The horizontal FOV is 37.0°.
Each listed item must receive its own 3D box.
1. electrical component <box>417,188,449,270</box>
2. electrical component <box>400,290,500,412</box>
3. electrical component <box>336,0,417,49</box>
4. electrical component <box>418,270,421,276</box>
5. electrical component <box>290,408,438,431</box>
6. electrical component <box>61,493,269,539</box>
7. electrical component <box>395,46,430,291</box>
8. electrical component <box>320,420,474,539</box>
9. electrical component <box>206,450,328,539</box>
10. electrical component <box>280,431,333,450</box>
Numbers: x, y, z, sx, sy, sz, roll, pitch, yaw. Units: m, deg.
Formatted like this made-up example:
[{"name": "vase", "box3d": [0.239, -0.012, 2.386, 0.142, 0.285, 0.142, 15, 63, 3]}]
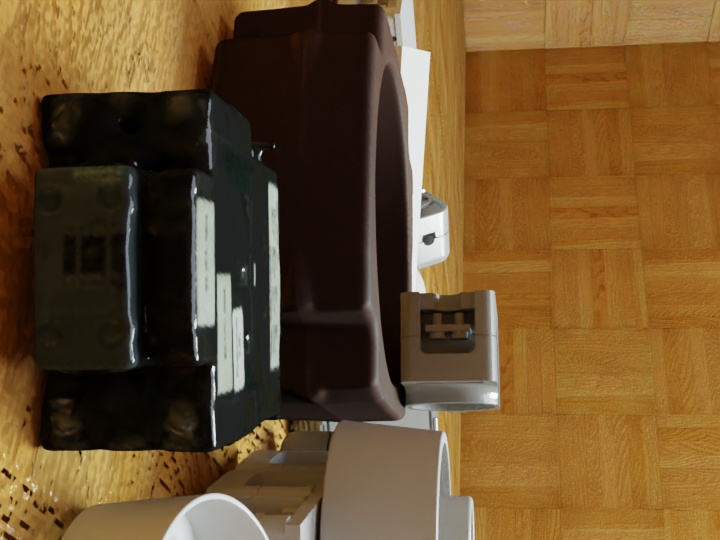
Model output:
[{"name": "electrical component", "box3d": [0.040, -0.040, 0.988, 0.095, 0.054, 0.059, 41, -38, 53]}, {"name": "electrical component", "box3d": [0.051, 0.047, 0.591, 0.089, 0.050, 0.055, 57, 33, -75]}, {"name": "electrical component", "box3d": [0.016, -0.160, 0.927, 0.105, 0.060, 0.186, -81, 168, -49]}, {"name": "electrical component", "box3d": [0.029, 0.021, 1.017, 0.066, 0.055, 0.048, -75, 162, -62]}, {"name": "electrical component", "box3d": [-0.003, 0.092, 0.714, 0.061, 0.096, 0.061, -150, -126, -67]}, {"name": "electrical component", "box3d": [-0.062, 0.122, 0.345, 0.099, 0.064, 0.099, -1, 90, -82]}, {"name": "electrical component", "box3d": [0.006, -0.066, 0.776, 0.105, 0.060, 0.186, -33, 127, -74]}, {"name": "electrical component", "box3d": [0.021, 0.122, 0.487, 0.108, 0.060, 0.108, -1, 90, -82]}, {"name": "electrical component", "box3d": [-0.042, 0.140, 0.490, 0.150, 0.062, 0.089, -9, 98, -82]}, {"name": "electrical component", "box3d": [-0.025, 0.139, 0.617, 0.095, 0.059, 0.053, -79, 166, -54]}]
